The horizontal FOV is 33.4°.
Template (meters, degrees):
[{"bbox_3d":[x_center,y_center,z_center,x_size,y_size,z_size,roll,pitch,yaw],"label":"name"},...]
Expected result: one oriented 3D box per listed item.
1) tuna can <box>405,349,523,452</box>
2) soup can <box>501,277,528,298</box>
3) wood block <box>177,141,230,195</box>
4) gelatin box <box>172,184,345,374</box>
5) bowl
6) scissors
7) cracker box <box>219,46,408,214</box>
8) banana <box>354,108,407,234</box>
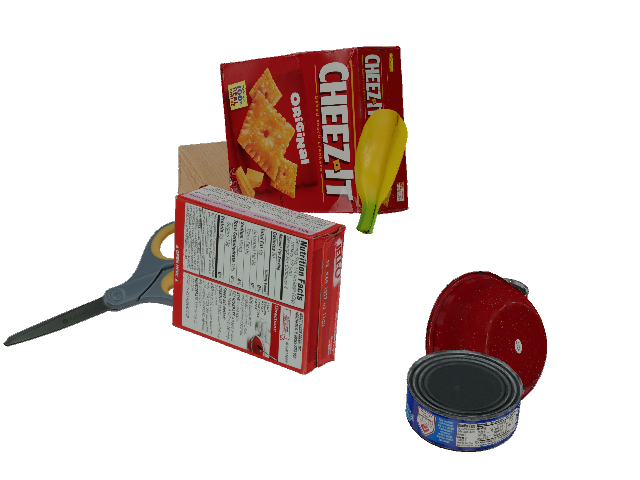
[{"bbox_3d":[0.106,0.119,0.797,0.086,0.034,0.086,1,28,-1],"label":"tuna can"},{"bbox_3d":[0.225,0.106,1.350,0.068,0.102,0.068,1,21,0],"label":"soup can"},{"bbox_3d":[-0.107,-0.042,1.318,0.090,0.090,0.206,-7,29,-21],"label":"wood block"},{"bbox_3d":[-0.032,0.018,0.535,0.089,0.073,0.030,16,24,30],"label":"gelatin box"},{"bbox_3d":[0.189,0.112,1.133,0.161,0.162,0.055,0,-4,-36],"label":"bowl"},{"bbox_3d":[-0.168,0.032,0.900,0.201,0.096,0.016,-8,-34,-15],"label":"scissors"},{"bbox_3d":[-0.012,-0.112,1.111,0.071,0.164,0.214,-10,10,-41],"label":"cracker box"},{"bbox_3d":[0.047,-0.075,0.885,0.037,0.070,0.197,24,25,-3],"label":"banana"}]
